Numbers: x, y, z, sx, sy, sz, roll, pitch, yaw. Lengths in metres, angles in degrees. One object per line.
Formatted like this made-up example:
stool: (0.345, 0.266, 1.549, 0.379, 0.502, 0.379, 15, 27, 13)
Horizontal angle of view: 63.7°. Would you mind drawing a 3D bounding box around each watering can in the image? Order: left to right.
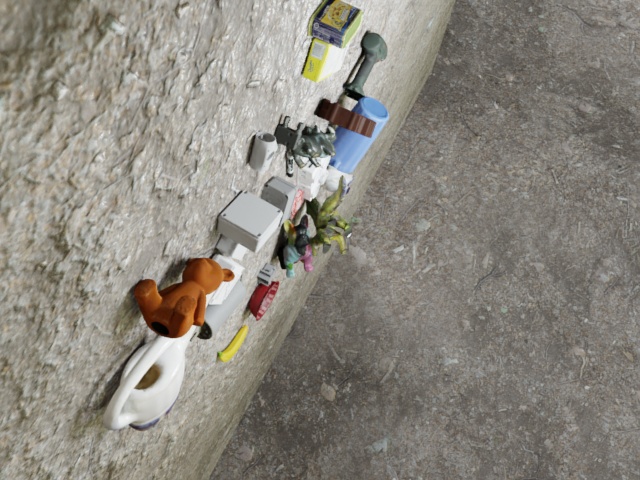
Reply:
watering can: (-0.323, 0.256, 1.085, 0.355, 0.104, 0.219, -55, 169, -42)

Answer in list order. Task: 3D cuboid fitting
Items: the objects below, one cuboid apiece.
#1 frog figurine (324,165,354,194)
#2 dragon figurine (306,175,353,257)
frog figurine: (0.057, -0.264, 1.957, 0.140, 0.123, 0.156, -49, 129, -28)
dragon figurine: (0.005, -0.090, 1.782, 0.123, 0.247, 0.401, -12, 127, -30)
